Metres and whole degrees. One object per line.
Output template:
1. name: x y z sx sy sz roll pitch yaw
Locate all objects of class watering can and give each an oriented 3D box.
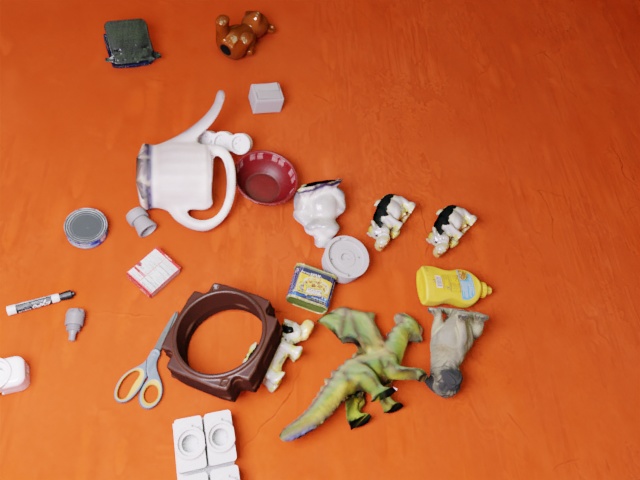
1. watering can: -0.312 -0.190 1.203 0.224 0.103 0.351 -1 77 -15

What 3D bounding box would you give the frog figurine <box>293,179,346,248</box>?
1. frog figurine: 0.004 -0.064 1.270 0.138 0.123 0.158 -19 105 -34

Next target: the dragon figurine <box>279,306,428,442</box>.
1. dragon figurine: 0.071 0.258 1.115 0.412 0.119 0.248 -10 49 -24
